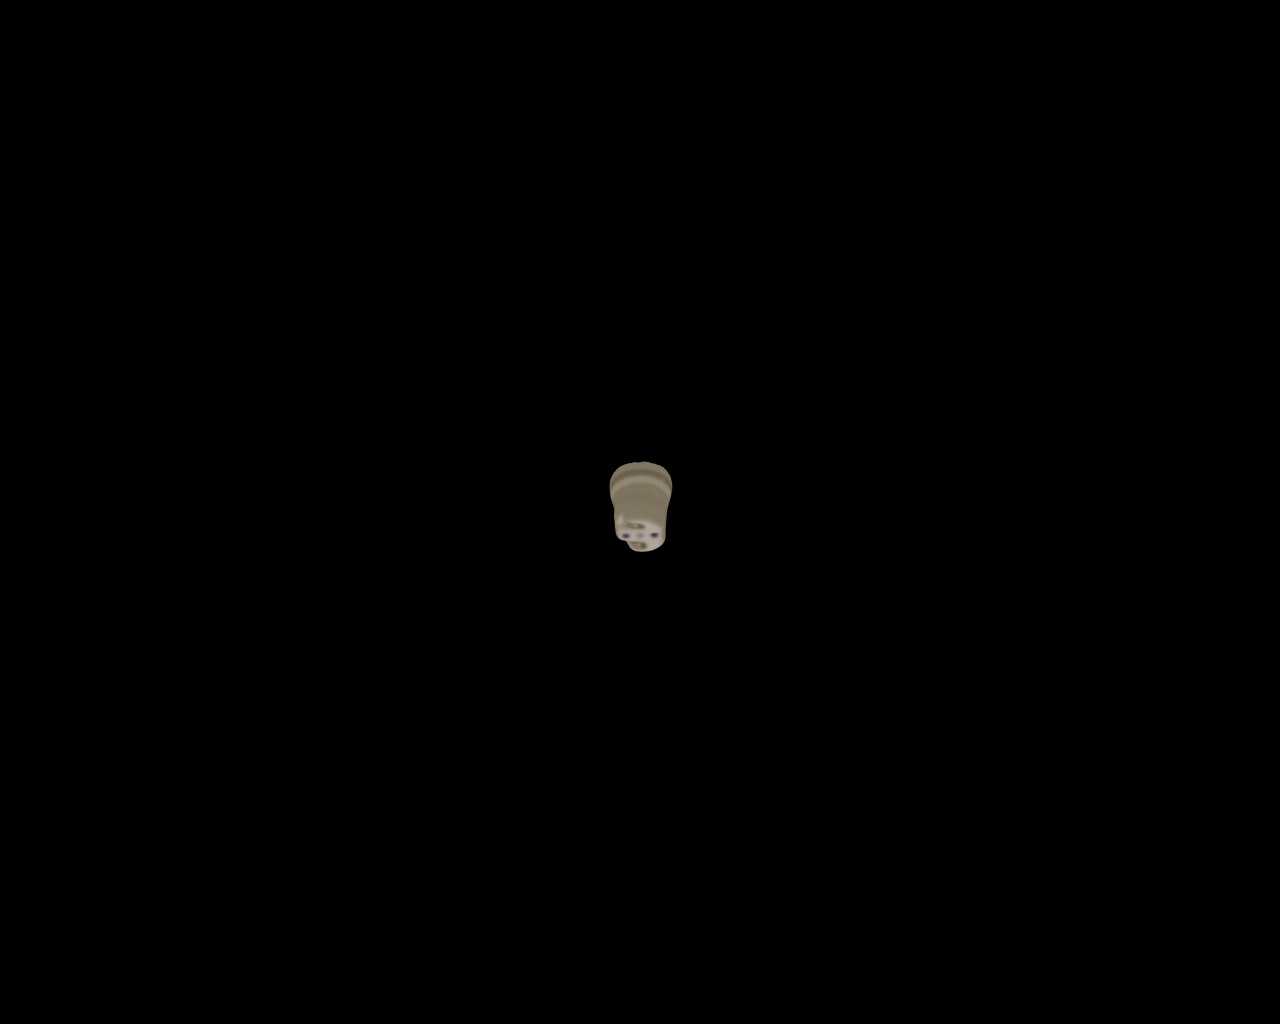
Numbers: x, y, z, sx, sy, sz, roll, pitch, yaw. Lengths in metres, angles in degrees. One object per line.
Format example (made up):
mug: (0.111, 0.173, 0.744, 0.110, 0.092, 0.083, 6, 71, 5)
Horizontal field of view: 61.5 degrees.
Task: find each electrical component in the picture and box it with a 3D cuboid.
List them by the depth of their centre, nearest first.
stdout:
electrical component: (0.001, -0.003, 0.650, 0.040, 0.046, 0.040, 0, -40, 0)
